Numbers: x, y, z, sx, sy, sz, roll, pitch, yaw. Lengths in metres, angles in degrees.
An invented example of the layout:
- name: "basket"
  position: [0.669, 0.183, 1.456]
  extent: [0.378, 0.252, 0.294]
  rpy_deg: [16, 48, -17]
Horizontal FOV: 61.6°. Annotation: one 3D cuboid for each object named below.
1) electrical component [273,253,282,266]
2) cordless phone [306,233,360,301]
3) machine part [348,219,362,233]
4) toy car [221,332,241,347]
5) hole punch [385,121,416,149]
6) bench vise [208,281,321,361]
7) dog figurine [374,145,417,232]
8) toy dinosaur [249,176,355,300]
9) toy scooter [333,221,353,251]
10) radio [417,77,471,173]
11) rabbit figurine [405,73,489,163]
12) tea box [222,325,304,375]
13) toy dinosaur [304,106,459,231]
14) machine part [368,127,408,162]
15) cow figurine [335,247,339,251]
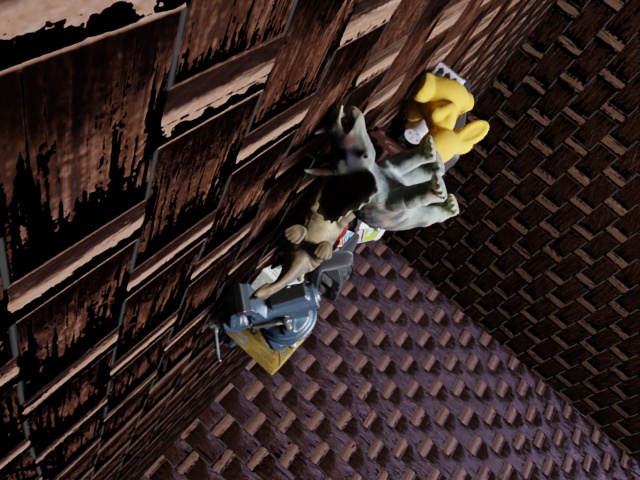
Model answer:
- name: "electrical component"
  position: [-0.037, 0.011, 1.170]
  extent: [0.115, 0.058, 0.134]
  rpy_deg: [-52, 165, 17]
- name: "cordless phone"
  position: [0.052, 0.039, 1.270]
  extent: [0.184, 0.089, 0.146]
  rpy_deg: [-52, 168, -27]
- name: "machine part"
  position: [0.090, -0.085, 1.316]
  extent: [0.084, 0.039, 0.138]
  rpy_deg: [7, -98, 66]
- name: "toy car"
  position: [-0.170, 0.219, 1.350]
  extent: [0.161, 0.103, 0.109]
  rpy_deg: [-53, 172, 22]
- name: "hole punch"
  position: [0.156, -0.201, 1.218]
  extent: [0.142, 0.092, 0.115]
  rpy_deg: [-42, 141, -30]
- name: "bench vise"
  position: [-0.099, 0.168, 1.074]
  extent: [0.224, 0.129, 0.240]
  rpy_deg: [-25, 145, -8]
- name: "dog figurine"
  position: [0.173, -0.134, 1.387]
  extent: [0.219, 0.108, 0.191]
  rpy_deg: [-57, 170, -13]
- name: "toy dinosaur"
  position: [0.005, -0.043, 1.008]
  extent: [0.471, 0.105, 0.198]
  rpy_deg: [-50, -177, -37]
- name: "toy scooter"
  position: [-0.003, -0.004, 1.285]
  extent: [0.135, 0.075, 0.183]
  rpy_deg: [-21, 151, -43]
- name: "radio"
  position: [0.286, -0.268, 1.271]
  extent: [0.131, 0.073, 0.229]
  rpy_deg: [121, -15, -65]
- name: "rabbit figurine"
  position: [0.246, -0.225, 1.083]
  extent: [0.122, 0.162, 0.173]
  rpy_deg: [131, -27, -65]
- name: "tea box"
  position: [-0.134, 0.212, 1.236]
  extent: [0.098, 0.170, 0.068]
  rpy_deg: [-50, 174, 22]
- name: "toy dinosaur"
  position: [0.112, -0.071, 0.864]
  extent: [0.192, 0.131, 0.404]
  rpy_deg: [-14, 162, 17]
- name: "machine part"
  position: [0.149, -0.148, 1.043]
  extent: [0.056, 0.179, 0.179]
  rpy_deg: [-53, 172, 23]
- name: "cow figurine"
  position: [-0.007, 0.065, 1.521]
  extent: [0.195, 0.085, 0.127]
  rpy_deg: [-17, 167, -46]
